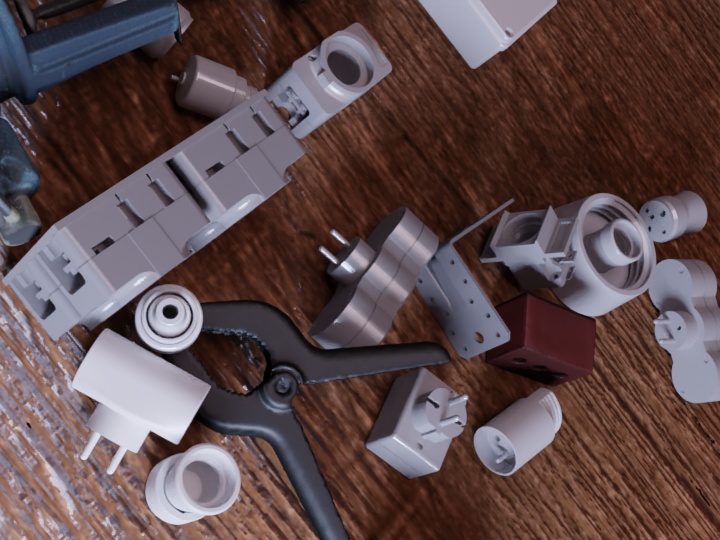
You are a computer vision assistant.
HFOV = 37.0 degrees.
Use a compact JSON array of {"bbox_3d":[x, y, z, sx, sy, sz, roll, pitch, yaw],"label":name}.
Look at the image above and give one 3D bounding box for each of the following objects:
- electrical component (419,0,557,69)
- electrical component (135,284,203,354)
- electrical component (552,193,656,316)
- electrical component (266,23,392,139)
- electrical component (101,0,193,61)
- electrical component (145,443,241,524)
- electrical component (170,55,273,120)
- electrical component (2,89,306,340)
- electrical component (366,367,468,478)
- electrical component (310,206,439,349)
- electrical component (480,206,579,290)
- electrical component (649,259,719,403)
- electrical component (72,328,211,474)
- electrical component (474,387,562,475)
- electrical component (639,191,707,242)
[{"bbox_3d":[0.115,-0.262,1.005,0.108,0.056,0.109,51,52,-7],"label":"electrical component"},{"bbox_3d":[-0.122,0.030,0.685,0.043,0.062,0.043,2,80,-11],"label":"electrical component"},{"bbox_3d":[0.221,-0.018,0.977,0.108,0.060,0.108,13,65,-30],"label":"electrical component"},{"bbox_3d":[-0.023,-0.155,0.866,0.050,0.056,0.089,53,52,-6],"label":"electrical component"},{"bbox_3d":[-0.157,-0.188,0.794,0.055,0.045,0.045,39,54,-16],"label":"electrical component"},{"bbox_3d":[-0.108,0.138,0.690,0.045,0.055,0.045,13,65,-30],"label":"electrical component"},{"bbox_3d":[-0.103,-0.133,0.812,0.078,0.040,0.040,17,63,-28],"label":"electrical component"},{"bbox_3d":[-0.130,-0.034,0.713,0.060,0.105,0.186,53,52,-6],"label":"electrical component"},{"bbox_3d":[0.053,0.110,0.800,0.047,0.077,0.065,38,54,-16],"label":"electrical component"},{"bbox_3d":[0.000,0.000,0.822,0.074,0.052,0.138,42,54,-14],"label":"electrical component"},{"bbox_3d":[0.150,-0.017,0.923,0.063,0.081,0.042,55,48,-33],"label":"electrical component"},{"bbox_3d":[0.303,0.056,1.009,0.074,0.052,0.138,0,71,-35],"label":"electrical component"},{"bbox_3d":[-0.148,0.090,0.686,0.077,0.043,0.079,30,79,-3],"label":"electrical component"},{"bbox_3d":[0.134,0.127,0.870,0.081,0.043,0.043,-28,89,-39],"label":"electrical component"},{"bbox_3d":[0.308,-0.053,1.061,0.055,0.045,0.045,-13,80,-37],"label":"electrical component"}]
